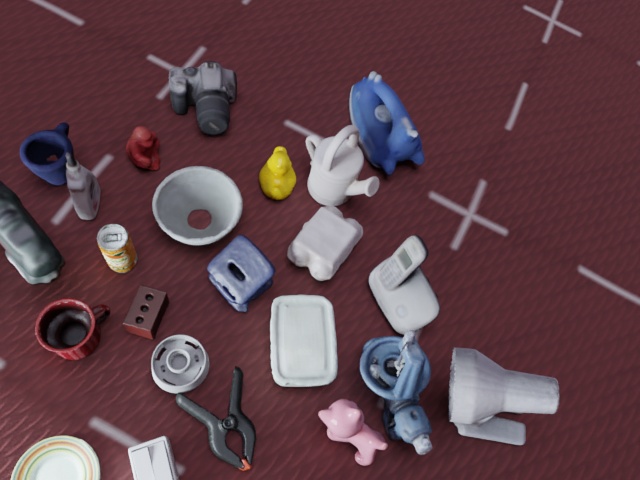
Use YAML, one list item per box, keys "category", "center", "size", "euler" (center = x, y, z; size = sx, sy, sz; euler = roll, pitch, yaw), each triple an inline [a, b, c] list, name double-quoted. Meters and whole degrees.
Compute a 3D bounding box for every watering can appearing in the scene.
- category: "watering can"
  center: [0.043, -0.152, 1.135]
  size: [0.173, 0.194, 0.101]
  euler: [23, 64, 2]

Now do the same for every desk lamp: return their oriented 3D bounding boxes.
- category: "desk lamp"
  center: [0.292, 0.265, 0.968]
  size: [0.203, 0.213, 0.118]
  euler: [11, 64, -4]

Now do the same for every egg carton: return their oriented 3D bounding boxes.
- category: "egg carton"
  center: [0.010, 0.004, 1.126]
  size: [0.107, 0.069, 0.150]
  euler: [33, 64, 7]

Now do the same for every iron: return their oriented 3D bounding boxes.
- category: "iron"
  center: [0.138, -0.277, 1.239]
  size: [0.119, 0.141, 0.258]
  euler: [-20, 70, -17]

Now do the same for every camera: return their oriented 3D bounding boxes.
- category: "camera"
  center: [-0.244, -0.300, 1.210]
  size: [0.143, 0.101, 0.137]
  euler: [-4, 66, -11]

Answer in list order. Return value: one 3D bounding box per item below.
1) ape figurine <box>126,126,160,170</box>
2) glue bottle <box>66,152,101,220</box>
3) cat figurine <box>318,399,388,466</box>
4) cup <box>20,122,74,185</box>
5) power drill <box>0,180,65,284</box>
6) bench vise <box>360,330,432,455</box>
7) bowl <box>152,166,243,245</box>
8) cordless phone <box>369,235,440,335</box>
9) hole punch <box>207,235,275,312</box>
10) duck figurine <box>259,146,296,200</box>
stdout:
- category: "ape figurine"
  center: [-0.352, -0.192, 1.146]
  size: [0.076, 0.092, 0.078]
  euler: [28, 64, 5]
- category: "glue bottle"
  center: [-0.439, -0.107, 1.047]
  size: [0.037, 0.173, 0.078]
  euler: [-1, 65, -9]
- category: "cat figurine"
  center: [0.058, 0.315, 0.960]
  size: [0.127, 0.117, 0.067]
  euler: [35, 65, 8]
- category: "cup"
  center: [-0.510, -0.161, 1.104]
  size: [0.091, 0.095, 0.118]
  euler: [18, 63, 0]
- category: "power drill"
  center: [-0.516, -0.014, 0.971]
  size: [0.229, 0.208, 0.076]
  euler: [44, 66, 12]
- category: "bench vise"
  center: [0.153, 0.238, 0.954]
  size: [0.122, 0.219, 0.207]
  euler: [-31, 73, -21]
- category: "bowl"
  center: [-0.234, -0.056, 1.111]
  size: [0.167, 0.074, 0.167]
  euler: [4, 64, -7]
- category: "cordless phone"
  center: [0.169, 0.081, 1.050]
  size: [0.094, 0.185, 0.147]
  euler: [-25, 71, -19]
- category: "hole punch"
  center: [-0.146, 0.062, 1.060]
  size: [0.101, 0.091, 0.108]
  euler: [-39, 76, -23]
- category: "duck figurine"
  center: [-0.085, -0.141, 1.169]
  size: [0.077, 0.086, 0.104]
  euler: [6, 64, -6]
